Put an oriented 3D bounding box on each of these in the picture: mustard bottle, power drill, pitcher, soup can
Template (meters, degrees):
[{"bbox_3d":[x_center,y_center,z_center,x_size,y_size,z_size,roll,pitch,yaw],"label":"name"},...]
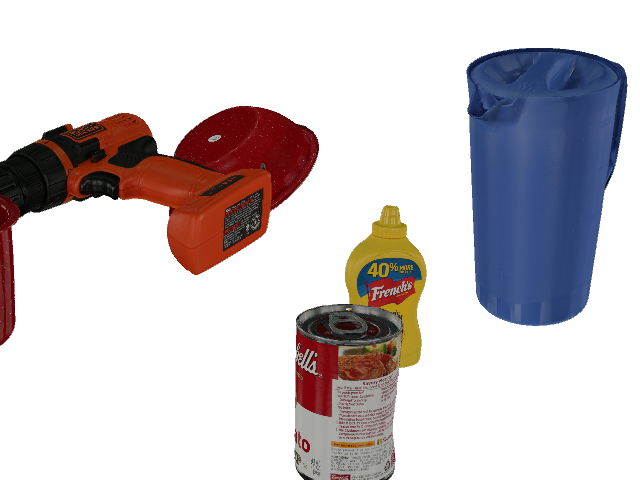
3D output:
[{"bbox_3d":[0.076,0.054,1.259,0.096,0.192,0.058,0,14,-13],"label":"mustard bottle"},{"bbox_3d":[-0.146,-0.037,0.802,0.188,0.057,0.184,22,34,26],"label":"power drill"},{"bbox_3d":[0.209,-0.051,0.990,0.149,0.243,0.145,1,29,8],"label":"pitcher"},{"bbox_3d":[0.017,0.099,0.685,0.068,0.102,0.068,1,16,-1],"label":"soup can"}]

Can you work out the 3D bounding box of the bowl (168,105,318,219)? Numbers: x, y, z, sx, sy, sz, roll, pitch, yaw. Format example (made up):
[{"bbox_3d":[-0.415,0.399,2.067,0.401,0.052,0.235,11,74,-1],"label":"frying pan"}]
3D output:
[{"bbox_3d":[-0.085,-0.077,1.005,0.162,0.055,0.162,-22,34,15],"label":"bowl"}]

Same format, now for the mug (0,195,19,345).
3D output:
[{"bbox_3d":[-0.235,0.025,0.637,0.093,0.081,0.117,20,28,33],"label":"mug"}]
